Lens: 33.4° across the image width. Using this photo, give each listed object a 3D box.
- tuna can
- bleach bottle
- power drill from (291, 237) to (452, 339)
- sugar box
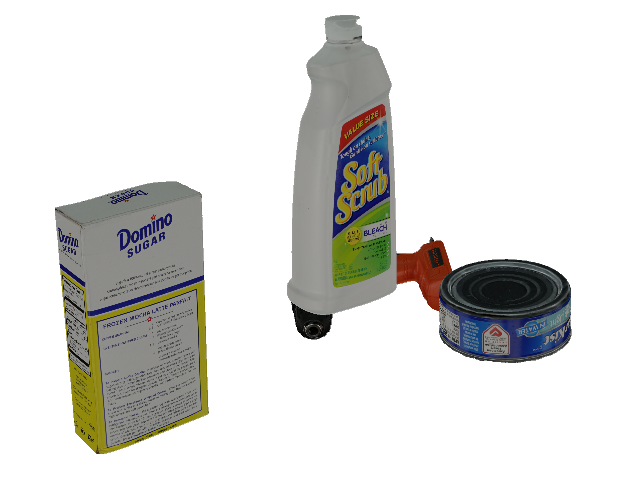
[{"bbox_3d":[0.119,0.044,0.692,0.086,0.034,0.086,-4,23,2],"label":"tuna can"},{"bbox_3d":[0.017,-0.067,0.933,0.102,0.251,0.068,-16,24,-31],"label":"bleach bottle"},{"bbox_3d":[0.058,0.053,1.235,0.187,0.057,0.184,-2,28,0],"label":"power drill"},{"bbox_3d":[-0.127,0.052,0.736,0.093,0.176,0.048,-17,28,-36],"label":"sugar box"}]
